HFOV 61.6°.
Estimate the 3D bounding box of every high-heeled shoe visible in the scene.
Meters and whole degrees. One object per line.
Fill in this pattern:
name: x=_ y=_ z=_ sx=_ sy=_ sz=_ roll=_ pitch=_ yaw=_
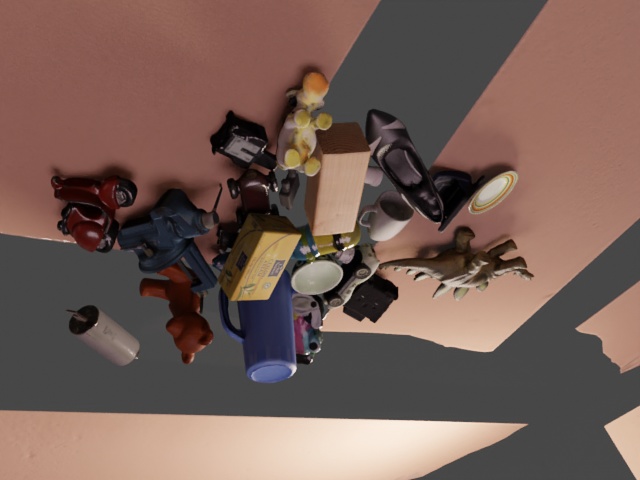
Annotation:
high-heeled shoe: x=0.162 y=-0.131 z=1.019 sx=0.086 sy=0.145 sz=0.248 roll=-33 pitch=139 yaw=16

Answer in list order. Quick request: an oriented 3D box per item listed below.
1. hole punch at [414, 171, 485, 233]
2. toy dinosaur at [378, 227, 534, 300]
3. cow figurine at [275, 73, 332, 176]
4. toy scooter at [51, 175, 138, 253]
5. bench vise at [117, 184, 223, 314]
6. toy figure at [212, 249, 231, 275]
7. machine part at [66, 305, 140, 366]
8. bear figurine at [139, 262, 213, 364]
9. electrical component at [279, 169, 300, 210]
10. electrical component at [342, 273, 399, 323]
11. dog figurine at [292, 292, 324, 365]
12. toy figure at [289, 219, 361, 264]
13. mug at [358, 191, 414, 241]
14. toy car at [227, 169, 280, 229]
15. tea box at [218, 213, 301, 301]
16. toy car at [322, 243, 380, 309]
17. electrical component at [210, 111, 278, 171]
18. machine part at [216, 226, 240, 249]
hole punch: x=0.274 y=-0.092 z=1.159 sx=0.116 sy=0.092 sz=0.142 roll=-33 pitch=157 yaw=-51
toy dinosaur: x=0.346 y=0.070 z=1.348 sx=0.471 sy=0.105 sz=0.198 roll=11 pitch=136 yaw=-23
cow figurine: x=-0.031 y=-0.198 z=0.916 sx=0.068 sy=0.098 sz=0.167 roll=11 pitch=96 yaw=-28
toy scooter: x=-0.417 y=-0.055 z=0.957 sx=0.135 sy=0.075 sz=0.183 roll=18 pitch=129 yaw=-28
bench vise: x=-0.264 y=0.019 z=1.043 sx=0.224 sy=0.129 sz=0.240 roll=-18 pitch=123 yaw=13
toy figure: x=-0.160 y=0.049 z=1.173 sx=0.154 sy=0.064 sz=0.058 roll=1 pitch=155 yaw=-21
machine part: x=-0.494 y=0.222 z=1.239 sx=0.079 sy=0.079 sz=0.243 roll=-21 pitch=139 yaw=4
bear figurine: x=-0.301 y=0.151 z=1.136 sx=0.132 sy=0.196 sz=0.120 roll=22 pitch=129 yaw=-35
electrical component: x=-0.058 y=-0.100 z=1.043 sx=0.021 sy=0.063 sz=0.094 roll=15 pitch=152 yaw=12
electrical component: x=0.117 y=0.145 z=1.354 sx=0.115 sy=0.058 sz=0.134 roll=29 pitch=124 yaw=-9
dog figurine: x=-0.041 y=0.226 z=1.389 sx=0.109 sy=0.191 sz=0.219 roll=2 pitch=169 yaw=4
toy figure: x=-0.001 y=-0.001 z=1.151 sx=0.180 sy=0.089 sz=0.082 roll=-19 pitch=146 yaw=2
mug: x=0.134 y=-0.043 z=1.161 sx=0.109 sy=0.081 sz=0.107 roll=-4 pitch=147 yaw=-22
toy car: x=-0.125 y=-0.077 z=1.033 sx=0.089 sy=0.053 sz=0.202 roll=-14 pitch=160 yaw=-7
tea box: x=-0.121 y=0.035 z=1.057 sx=0.098 sy=0.068 sz=0.169 roll=2 pitch=124 yaw=-42
toy car: x=0.068 y=0.088 z=1.288 sx=0.056 sy=0.074 sz=0.201 roll=15 pitch=130 yaw=-31
electrical component: x=-0.125 y=-0.168 z=0.952 sx=0.119 sy=0.048 sz=0.075 roll=17 pitch=129 yaw=-34
machine part: x=-0.148 y=0.007 z=1.117 sx=0.139 sy=0.039 sz=0.084 roll=16 pitch=126 yaw=-10
